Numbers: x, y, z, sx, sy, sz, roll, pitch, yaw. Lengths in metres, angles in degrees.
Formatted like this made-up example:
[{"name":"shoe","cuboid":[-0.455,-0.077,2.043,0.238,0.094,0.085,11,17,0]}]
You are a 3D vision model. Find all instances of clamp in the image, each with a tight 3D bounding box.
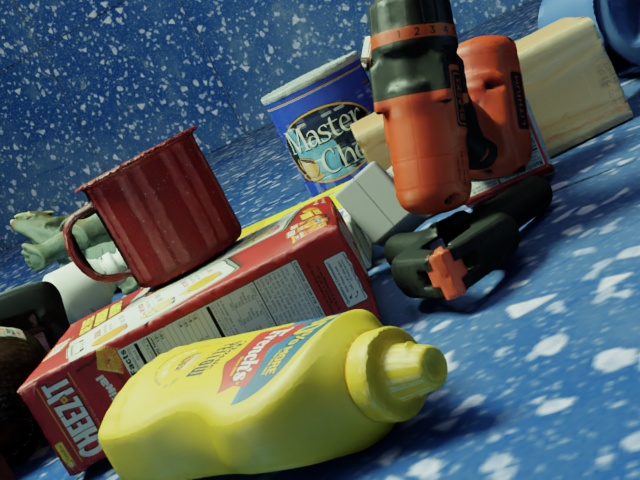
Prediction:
[{"name":"clamp","cuboid":[0.078,0.005,0.662,0.120,0.039,0.171,-29,1,25]}]

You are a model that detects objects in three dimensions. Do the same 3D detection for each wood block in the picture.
[{"name":"wood block","cuboid":[0.137,-0.099,0.887,0.206,0.090,0.091,-26,11,5]}]

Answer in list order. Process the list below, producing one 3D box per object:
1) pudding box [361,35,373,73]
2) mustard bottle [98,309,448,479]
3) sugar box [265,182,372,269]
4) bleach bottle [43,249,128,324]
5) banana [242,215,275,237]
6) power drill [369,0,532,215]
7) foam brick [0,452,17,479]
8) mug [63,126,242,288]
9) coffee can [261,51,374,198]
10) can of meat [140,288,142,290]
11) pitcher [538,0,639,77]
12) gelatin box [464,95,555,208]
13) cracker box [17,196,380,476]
[{"name":"pudding box","cuboid":[0.100,-0.176,1.046,0.113,0.039,0.090,6,8,-4]},{"name":"mustard bottle","cuboid":[-0.018,0.072,0.506,0.192,0.058,0.096,-17,14,44]},{"name":"sugar box","cuboid":[-0.006,0.001,0.877,0.093,0.048,0.176,-26,9,8]},{"name":"bleach bottle","cuboid":[-0.277,0.090,0.950,0.250,0.068,0.102,-34,-4,-6]},{"name":"banana","cuboid":[-0.090,0.015,1.045,0.198,0.037,0.069,-26,11,7]},{"name":"power drill","cuboid":[0.085,-0.109,0.704,0.057,0.184,0.187,-6,0,26]},{"name":"foam brick","cuboid":[-0.217,0.155,0.622,0.053,0.051,0.078,-24,11,11]},{"name":"mug","cuboid":[-0.115,-0.014,0.720,0.117,0.081,0.093,-31,8,-18]},{"name":"coffee can","cuboid":[0.020,-0.096,1.024,0.103,0.140,0.103,-26,10,5]},{"name":"can of meat","cuboid":[-0.105,0.041,0.833,0.102,0.057,0.084,-51,5,6]},{"name":"pitcher","cuboid":[0.296,-0.228,1.017,0.149,0.145,0.243,-10,7,-2]},{"name":"gelatin box","cuboid":[0.127,-0.078,0.807,0.073,0.089,0.030,-24,-9,21]},{"name":"cracker box","cuboid":[-0.070,0.055,0.697,0.214,0.072,0.164,-28,9,3]}]
